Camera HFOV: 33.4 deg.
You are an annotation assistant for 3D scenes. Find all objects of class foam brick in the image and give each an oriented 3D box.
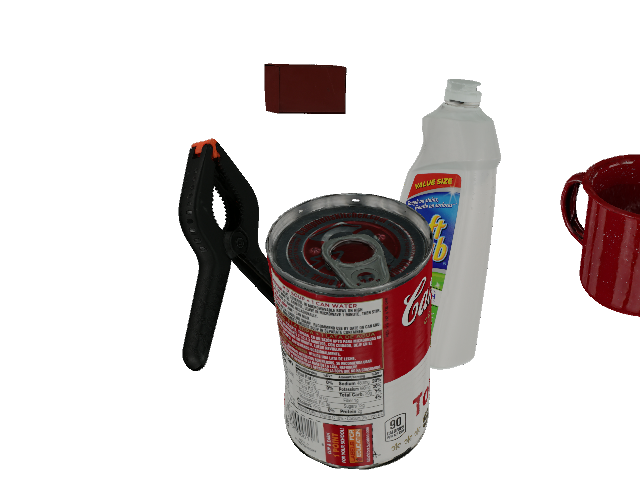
[{"bbox_3d":[-0.016,-0.162,1.145,0.078,0.051,0.053,-2,12,-19],"label":"foam brick"}]

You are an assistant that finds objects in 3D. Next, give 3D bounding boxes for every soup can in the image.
[{"bbox_3d":[0.014,0.041,0.459,0.068,0.102,0.068,-2,35,1],"label":"soup can"}]

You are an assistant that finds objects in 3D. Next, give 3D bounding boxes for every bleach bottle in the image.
[{"bbox_3d":[0.105,-0.018,0.950,0.067,0.251,0.103,-10,23,-42],"label":"bleach bottle"}]

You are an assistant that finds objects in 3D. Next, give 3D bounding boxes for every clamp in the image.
[{"bbox_3d":[-0.082,0.007,1.025,0.036,0.210,0.164,-8,1,39],"label":"clamp"}]

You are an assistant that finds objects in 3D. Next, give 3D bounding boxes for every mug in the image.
[{"bbox_3d":[0.212,-0.006,0.731,0.093,0.081,0.117,-26,39,-34],"label":"mug"}]
